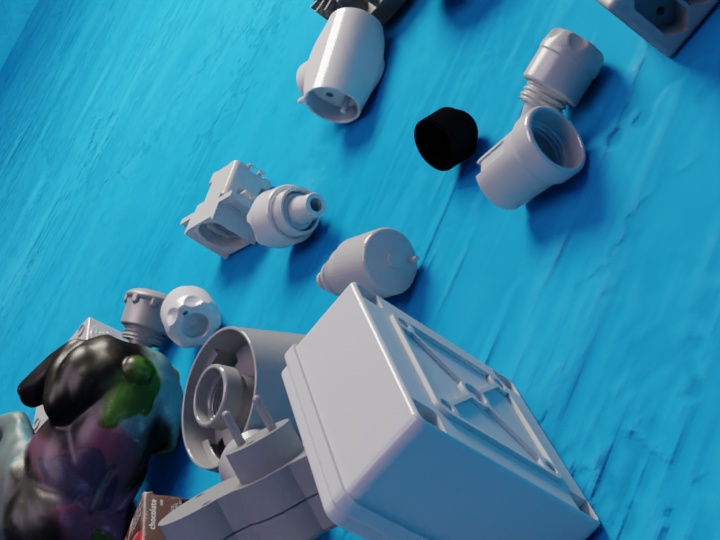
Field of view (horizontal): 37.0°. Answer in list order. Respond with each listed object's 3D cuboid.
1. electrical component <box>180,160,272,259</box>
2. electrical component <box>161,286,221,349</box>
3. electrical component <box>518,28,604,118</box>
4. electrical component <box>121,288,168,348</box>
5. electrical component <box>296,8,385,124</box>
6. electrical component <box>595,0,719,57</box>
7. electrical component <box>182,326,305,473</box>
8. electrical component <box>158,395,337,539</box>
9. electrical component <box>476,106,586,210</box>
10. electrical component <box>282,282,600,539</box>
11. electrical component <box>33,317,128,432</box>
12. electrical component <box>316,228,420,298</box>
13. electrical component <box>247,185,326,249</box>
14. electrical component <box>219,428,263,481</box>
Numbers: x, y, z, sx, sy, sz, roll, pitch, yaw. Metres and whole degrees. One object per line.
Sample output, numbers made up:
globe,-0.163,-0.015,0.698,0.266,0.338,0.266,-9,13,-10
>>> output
electrical component,-0.104,-0.050,0.866,0.081,0.042,0.063,-21,45,49
electrical component,-0.134,0.032,0.835,0.043,0.043,0.062,-57,27,6
electrical component,0.102,-0.097,0.580,0.061,0.035,0.035,-58,28,8
electrical component,-0.178,0.048,0.894,0.048,0.048,0.062,-5,66,57
electrical component,-0.022,-0.149,0.823,0.079,0.044,0.077,-22,46,50
electrical component,0.149,-0.158,0.548,0.065,0.047,0.076,-51,28,18
electrical component,-0.068,0.083,0.682,0.099,0.064,0.099,-26,56,47
electrical component,-0.044,0.100,0.544,0.138,0.073,0.052,-28,1,15
electrical component,0.088,-0.057,0.561,0.046,0.040,0.040,-38,34,47
electrical component,0.031,0.072,0.457,0.056,0.109,0.108,-50,29,14
electrical component,-0.242,0.102,0.941,0.099,0.048,0.099,-46,31,26
electrical component,0.000,0.000,0.649,0.078,0.040,0.040,-17,50,53
electrical component,-0.049,-0.040,0.764,0.062,0.043,0.043,-15,51,52
electrical component,-0.052,0.122,0.613,0.045,0.045,0.055,-58,28,4
